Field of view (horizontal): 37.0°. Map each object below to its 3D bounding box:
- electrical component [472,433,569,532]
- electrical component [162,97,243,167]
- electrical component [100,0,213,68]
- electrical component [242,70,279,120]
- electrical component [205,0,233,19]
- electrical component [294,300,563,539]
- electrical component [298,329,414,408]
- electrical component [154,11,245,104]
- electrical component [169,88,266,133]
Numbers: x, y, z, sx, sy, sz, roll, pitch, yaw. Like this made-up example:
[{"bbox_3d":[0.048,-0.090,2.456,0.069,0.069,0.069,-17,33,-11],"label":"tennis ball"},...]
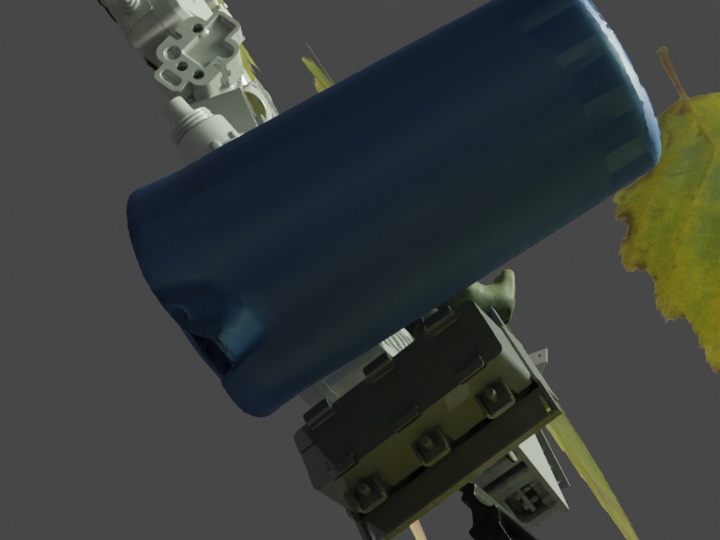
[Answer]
[{"bbox_3d":[0.105,0.140,0.922,0.105,0.060,0.186,51,8,-14],"label":"electrical component"},{"bbox_3d":[-0.110,-0.091,0.740,0.062,0.048,0.048,48,7,8],"label":"electrical component"},{"bbox_3d":[-0.160,-0.206,0.873,0.061,0.061,0.096,57,9,22],"label":"electrical component"},{"bbox_3d":[-0.115,-0.164,1.003,0.079,0.044,0.077,58,7,-12],"label":"electrical component"},{"bbox_3d":[-0.152,-0.229,1.010,0.042,0.064,0.081,48,10,-29],"label":"electrical component"},{"bbox_3d":[0.031,0.075,0.557,0.063,0.121,0.078,42,13,-43],"label":"electrical component"},{"bbox_3d":[0.001,0.061,0.678,0.113,0.057,0.078,45,12,-46],"label":"electrical component"},{"bbox_3d":[-0.124,-0.158,0.853,0.058,0.078,0.057,36,-17,15],"label":"electrical component"},{"bbox_3d":[-0.096,-0.089,0.823,0.099,0.064,0.099,155,-90,-90],"label":"electrical component"}]
